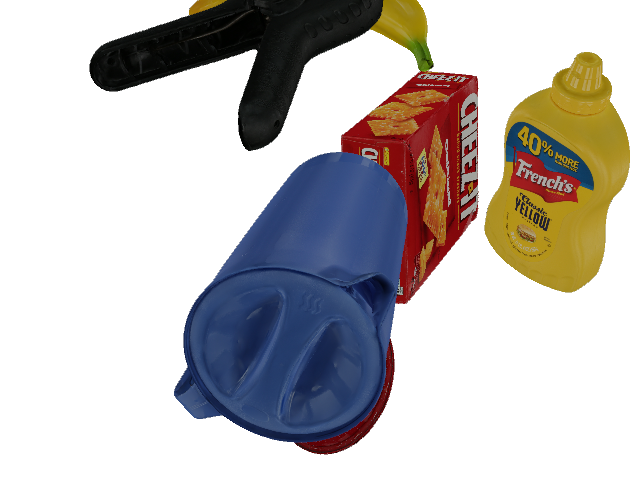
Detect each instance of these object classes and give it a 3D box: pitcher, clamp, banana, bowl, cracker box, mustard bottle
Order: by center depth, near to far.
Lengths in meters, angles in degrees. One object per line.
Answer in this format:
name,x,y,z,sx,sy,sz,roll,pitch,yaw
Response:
clamp,-0.018,-0.105,0.538,0.171,0.039,0.120,-36,53,-22
pitcher,-0.011,0.031,0.785,0.149,0.145,0.242,9,27,8
mustard bottle,0.178,-0.055,0.789,0.058,0.192,0.096,-29,53,-29
banana,-0.001,-0.177,0.810,0.198,0.069,0.037,13,-39,18
cracker box,0.094,-0.058,1.044,0.072,0.164,0.213,9,27,24
bowl,-0.005,0.132,1.078,0.162,0.162,0.055,0,-17,43
